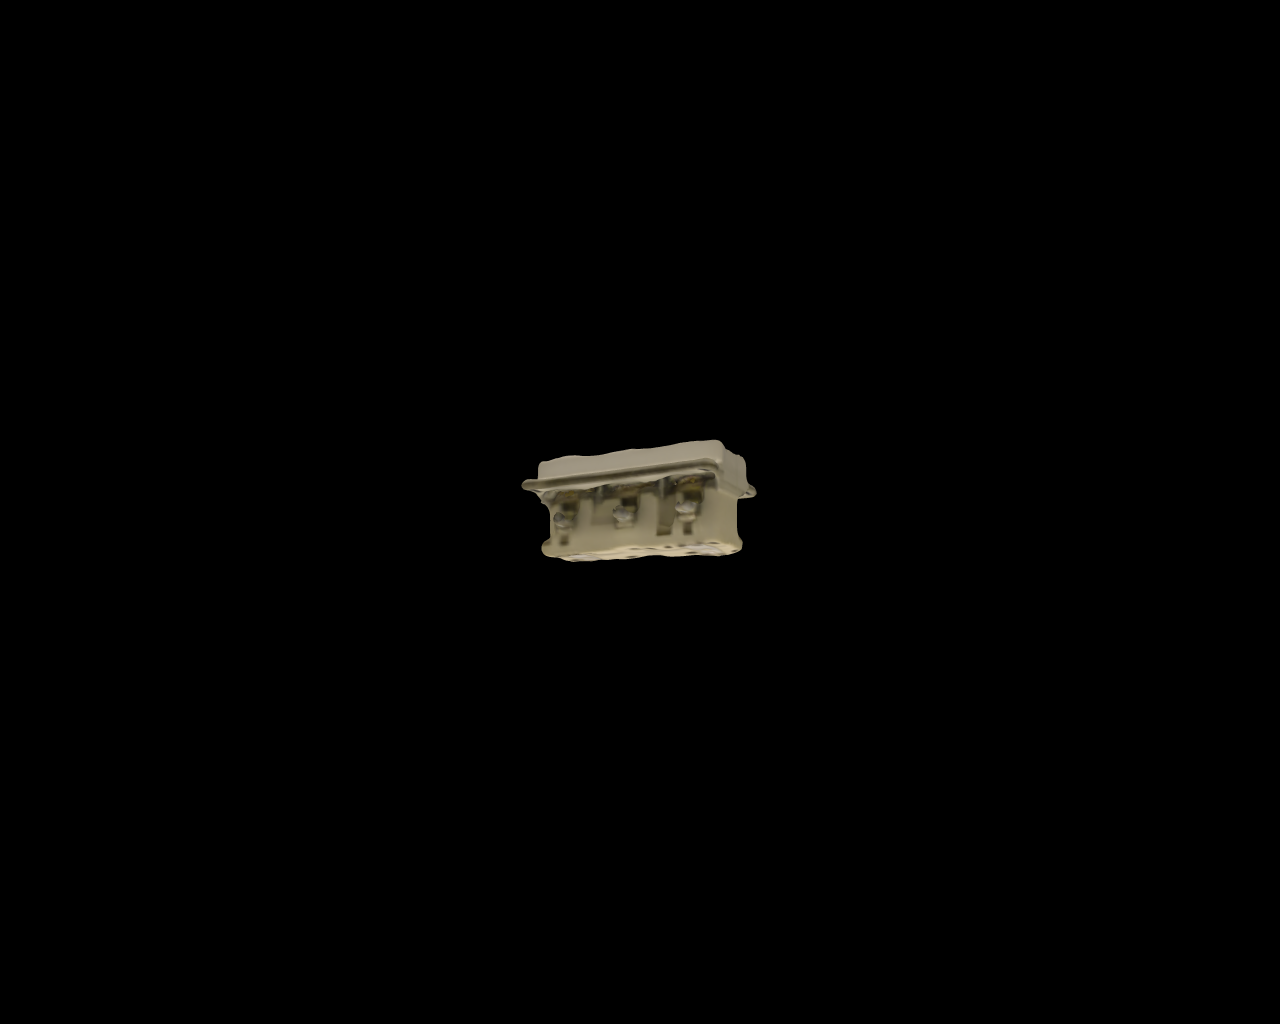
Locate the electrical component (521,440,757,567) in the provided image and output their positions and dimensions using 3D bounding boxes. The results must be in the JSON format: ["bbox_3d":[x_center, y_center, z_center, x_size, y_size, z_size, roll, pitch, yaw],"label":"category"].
[{"bbox_3d":[0.001,-0.003,0.650,0.121,0.063,0.078,-5,-11,24],"label":"electrical component"}]
